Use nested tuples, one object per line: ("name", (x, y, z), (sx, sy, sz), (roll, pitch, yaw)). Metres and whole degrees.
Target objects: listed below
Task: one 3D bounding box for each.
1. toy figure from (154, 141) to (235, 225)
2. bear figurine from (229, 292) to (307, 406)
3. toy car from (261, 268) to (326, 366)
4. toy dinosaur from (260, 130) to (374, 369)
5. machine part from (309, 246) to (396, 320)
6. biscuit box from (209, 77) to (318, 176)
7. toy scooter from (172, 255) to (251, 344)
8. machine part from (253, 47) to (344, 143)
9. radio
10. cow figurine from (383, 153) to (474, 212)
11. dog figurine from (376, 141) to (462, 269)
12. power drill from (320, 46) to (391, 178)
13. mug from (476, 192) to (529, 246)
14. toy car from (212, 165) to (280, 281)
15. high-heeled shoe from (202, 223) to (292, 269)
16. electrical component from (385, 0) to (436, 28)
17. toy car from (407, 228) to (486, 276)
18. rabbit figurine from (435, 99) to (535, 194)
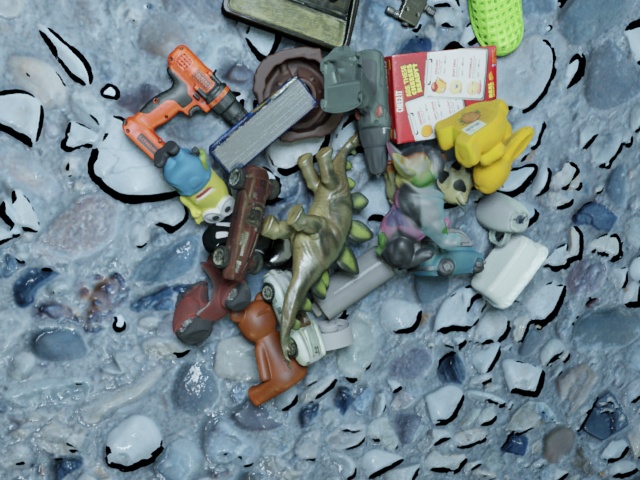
("toy figure", (-0.216, -0.105, 0.953), (0.082, 0.089, 0.180), (-20, 136, 22))
("bear figurine", (-0.116, 0.215, 1.089), (0.196, 0.120, 0.132), (54, 132, 4))
("toy car", (-0.053, 0.148, 1.059), (0.056, 0.073, 0.201), (-32, 76, 36))
("toy dinosaur", (-0.002, -0.003, 1.003), (0.198, 0.105, 0.471), (37, 71, -32))
("machine part", (0.066, 0.088, 1.107), (0.243, 0.079, 0.079), (-34, 110, -2))
("biscuit box", (-0.102, -0.199, 0.941), (0.203, 0.059, 0.062), (-39, 110, 3))
("toy scooter", (-0.218, 0.105, 1.030), (0.184, 0.135, 0.075), (-36, 150, 16))
("machine part", (-0.040, -0.267, 0.993), (0.179, 0.056, 0.179), (-3, 107, -10))
("radio", (-0.047, -0.422, 0.939), (0.229, 0.073, 0.131), (13, 102, -18))
("cow figurine", (0.227, -0.114, 1.087), (0.195, 0.085, 0.127), (-11, 110, -7))
("dog figurine", (0.159, -0.072, 0.999), (0.192, 0.108, 0.219), (-27, 114, 15))
("power drill", (0.076, -0.237, 0.954), (0.086, 0.207, 0.232), (-2, 87, 29))
("mug", (0.388, -0.041, 1.135), (0.081, 0.107, 0.109), (7, 101, -14))
("toy car", (-0.124, -0.029, 0.922), (0.089, 0.053, 0.202), (18, 80, -47))
("high-heeled shoe", (-0.099, 0.020, 1.010), (0.249, 0.145, 0.086), (16, 102, -16))
("electrical component", (0.173, -0.435, 1.018), (0.094, 0.021, 0.063), (18, 100, -18))
("toy car", (0.266, 0.025, 1.128), (0.162, 0.109, 0.103), (-4, 89, -22))
("rabbit figurine", (0.314, -0.171, 1.017), (0.162, 0.122, 0.173), (-36, 123, -11))
